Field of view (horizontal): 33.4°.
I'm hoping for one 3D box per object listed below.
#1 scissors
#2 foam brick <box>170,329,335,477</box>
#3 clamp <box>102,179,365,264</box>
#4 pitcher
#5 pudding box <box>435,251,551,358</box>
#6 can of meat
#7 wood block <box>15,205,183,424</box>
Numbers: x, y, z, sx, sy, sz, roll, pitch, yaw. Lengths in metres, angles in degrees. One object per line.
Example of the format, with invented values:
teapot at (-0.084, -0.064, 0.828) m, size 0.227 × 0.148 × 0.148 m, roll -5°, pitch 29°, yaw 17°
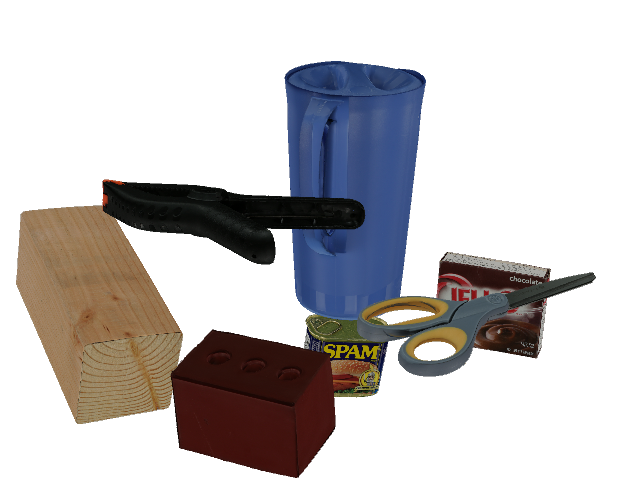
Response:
scissors at (0.128, 0.060, 0.790) m, size 0.201 × 0.016 × 0.096 m, roll -6°, pitch 32°, yaw -10°
foam brick at (-0.037, 0.091, 0.601) m, size 0.078 × 0.051 × 0.052 m, roll 9°, pitch 28°, yaw 21°
clamp at (-0.087, -0.020, 0.828) m, size 0.210 × 0.036 × 0.164 m, roll 8°, pitch 13°, yaw 18°
pitcher at (0.026, -0.045, 1.041) m, size 0.149 × 0.243 × 0.145 m, roll -8°, pitch 24°, yaw -21°
pudding box at (0.176, 0.066, 1.105) m, size 0.114 × 0.090 × 0.039 m, roll 8°, pitch 21°, yaw 16°
can of meat at (0.028, 0.140, 1.282) m, size 0.102 × 0.084 × 0.057 m, roll 3°, pitch 24°, yaw -15°
wood block at (-0.210, 0.061, 0.989) m, size 0.090 × 0.091 × 0.206 m, roll -6°, pitch 36°, yaw -30°
